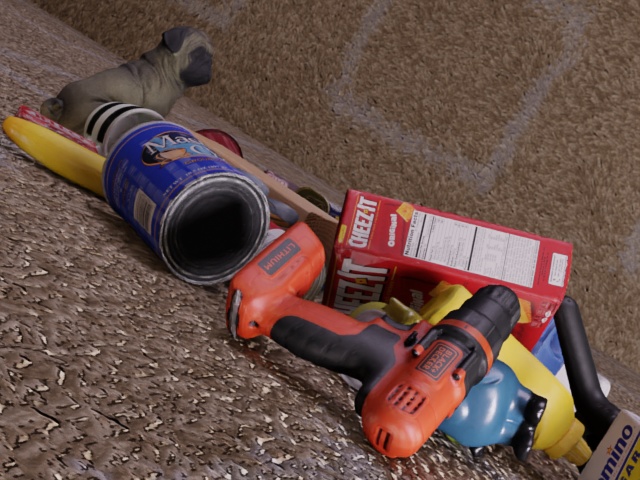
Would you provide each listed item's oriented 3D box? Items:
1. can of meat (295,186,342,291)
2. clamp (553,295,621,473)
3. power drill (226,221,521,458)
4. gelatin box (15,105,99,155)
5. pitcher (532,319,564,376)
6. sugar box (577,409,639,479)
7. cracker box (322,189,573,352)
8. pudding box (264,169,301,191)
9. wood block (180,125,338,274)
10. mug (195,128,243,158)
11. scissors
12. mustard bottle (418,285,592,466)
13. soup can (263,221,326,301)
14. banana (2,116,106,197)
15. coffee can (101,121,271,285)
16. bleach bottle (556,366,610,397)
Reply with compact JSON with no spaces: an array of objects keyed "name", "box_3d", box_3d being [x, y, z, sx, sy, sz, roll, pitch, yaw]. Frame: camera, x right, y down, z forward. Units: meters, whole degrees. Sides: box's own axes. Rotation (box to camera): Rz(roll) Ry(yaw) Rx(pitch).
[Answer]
[{"name":"can of meat","box_3d":[-0.008,0.001,1.192,0.058,0.102,0.083,37,7,37]},{"name":"clamp","box_3d":[0.252,0.179,1.018,0.036,0.165,0.210,-10,53,-19]},{"name":"power drill","box_3d":[0.039,0.058,0.795,0.188,0.057,0.184,27,43,23]},{"name":"gelatin box","box_3d":[-0.274,-0.103,1.099,0.089,0.030,0.073,29,6,-20]},{"name":"pitcher","box_3d":[0.163,0.078,1.218,0.243,0.149,0.144,30,16,27]},{"name":"sugar box","box_3d":[0.266,0.210,0.843,0.048,0.093,0.176,28,6,-16]},{"name":"cracker box","box_3d":[0.114,0.043,1.023,0.213,0.072,0.164,14,-28,3]},{"name":"pudding box","box_3d":[-0.049,-0.041,1.442,0.113,0.039,0.090,31,-30,-14]},{"name":"wood block","box_3d":[-0.082,-0.030,1.135,0.206,0.091,0.090,34,7,33]},{"name":"mug","box_3d":[-0.131,-0.078,1.365,0.117,0.093,0.081,58,0,-25]},{"name":"scissors","box_3d":[-0.111,-0.061,1.048,0.202,0.016,0.096,23,-18,23]},{"name":"mustard bottle","box_3d":[0.163,0.126,0.935,0.191,0.058,0.096,44,-26,0]},{"name":"soup can","box_3d":[-0.052,0.018,0.989,0.102,0.068,0.068,35,7,37]},{"name":"banana","box_3d":[-0.217,-0.066,1.046,0.197,0.037,0.070,25,4,-39]},{"name":"coffee can","box_3d":[-0.121,-0.036,0.940,0.102,0.103,0.140,25,8,-38]},{"name":"bleach bottle","box_3d":[0.247,0.149,1.392,0.251,0.068,0.102,29,2,6]}]
